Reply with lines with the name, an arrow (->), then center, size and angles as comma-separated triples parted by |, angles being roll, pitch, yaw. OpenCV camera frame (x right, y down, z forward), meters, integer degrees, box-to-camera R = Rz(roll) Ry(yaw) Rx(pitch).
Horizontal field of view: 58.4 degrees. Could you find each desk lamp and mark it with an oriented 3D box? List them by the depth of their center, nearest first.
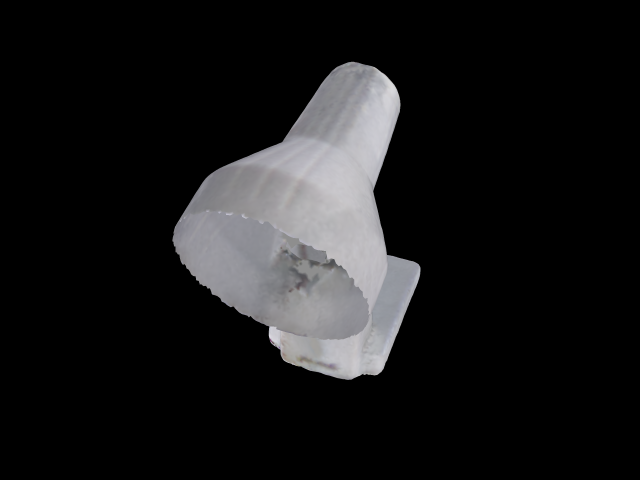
desk lamp -> 0.004, 0.001, 0.400 | 0.117, 0.214, 0.203 | 14, 42, 17
